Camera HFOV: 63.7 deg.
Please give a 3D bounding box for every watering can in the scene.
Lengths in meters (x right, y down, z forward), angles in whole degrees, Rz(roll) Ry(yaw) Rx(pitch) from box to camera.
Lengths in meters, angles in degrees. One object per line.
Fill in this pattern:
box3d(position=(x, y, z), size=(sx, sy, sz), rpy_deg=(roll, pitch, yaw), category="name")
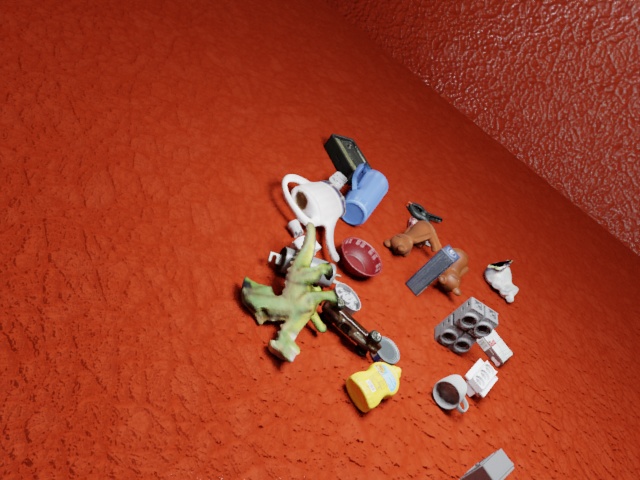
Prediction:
box3d(position=(0.005, -0.087, 1.729), size=(0.226, 0.102, 0.351), rpy_deg=(-19, 69, -49), category="watering can")

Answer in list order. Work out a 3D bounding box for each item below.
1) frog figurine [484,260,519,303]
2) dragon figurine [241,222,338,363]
box3d(position=(0.739, 0.173, 2.094), size=(0.139, 0.122, 0.158), rpy_deg=(-25, 104, -60), category="frog figurine")
box3d(position=(-0.091, 0.130, 1.385), size=(0.243, 0.119, 0.419), rpy_deg=(1, 57, -23), category="dragon figurine")
